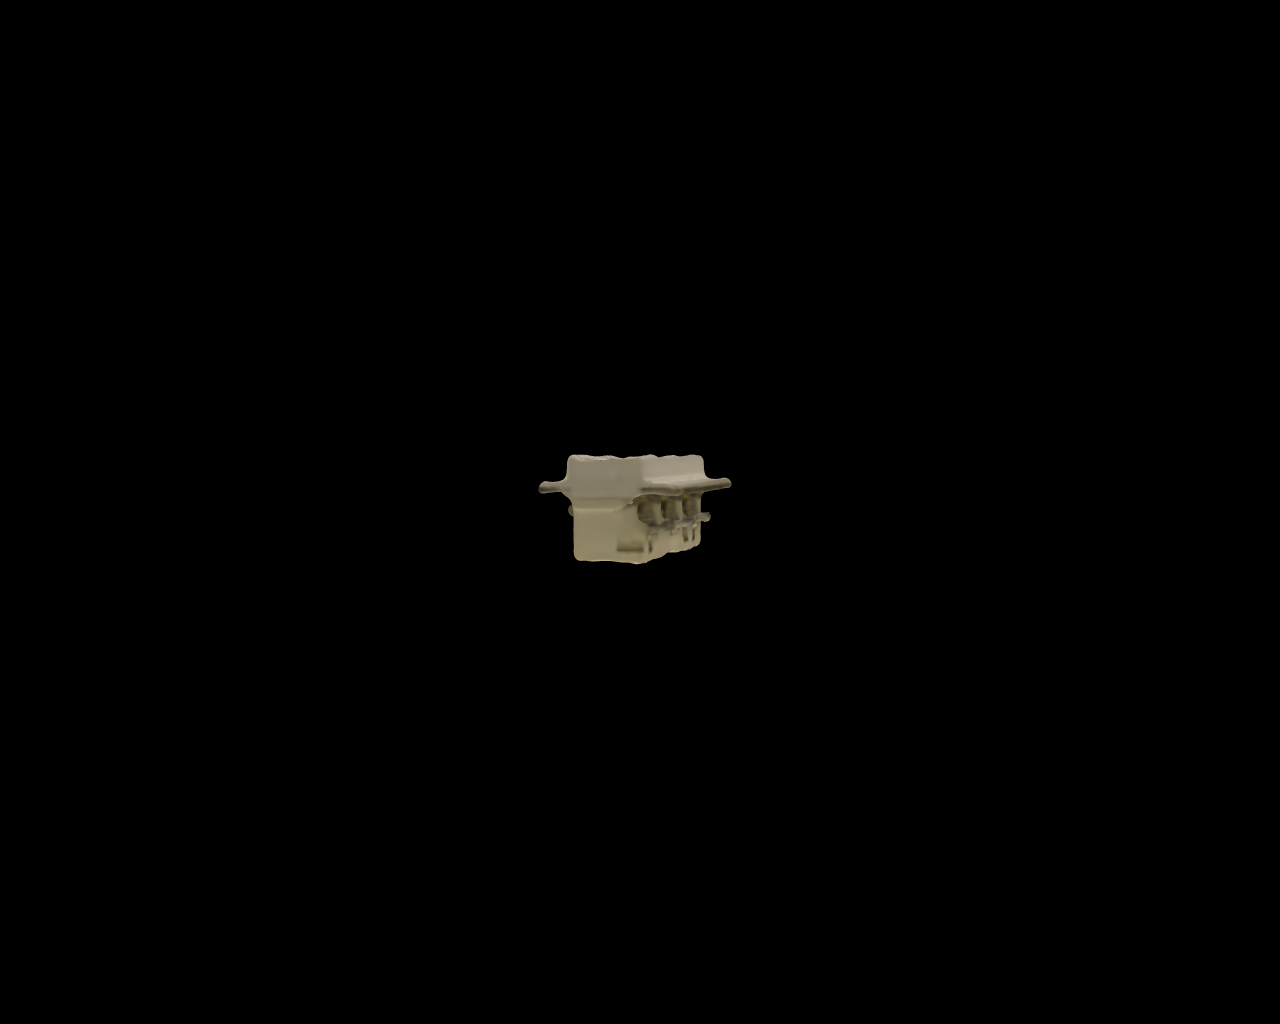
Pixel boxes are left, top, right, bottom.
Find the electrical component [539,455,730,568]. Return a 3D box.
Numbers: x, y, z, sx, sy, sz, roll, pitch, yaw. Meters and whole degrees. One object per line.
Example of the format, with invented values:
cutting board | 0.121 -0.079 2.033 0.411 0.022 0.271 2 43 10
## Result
electrical component | 0.001 -0.003 0.650 0.079 0.063 0.121 1 3 20
